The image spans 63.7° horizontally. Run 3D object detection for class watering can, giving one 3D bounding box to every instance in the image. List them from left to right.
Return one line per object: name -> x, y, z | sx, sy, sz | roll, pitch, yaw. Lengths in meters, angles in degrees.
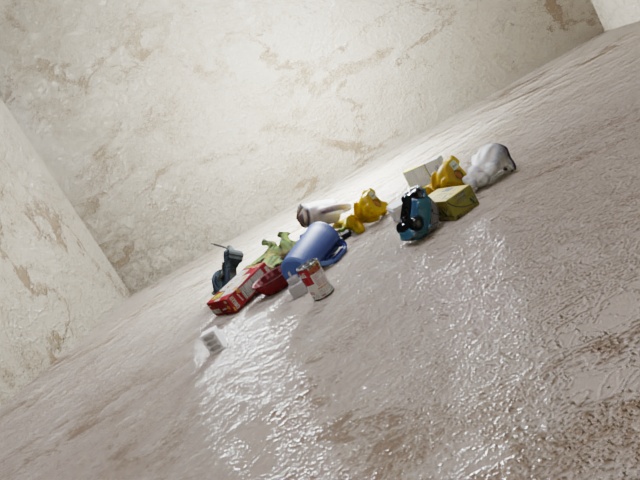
watering can -> 0.007, -0.109, 2.159 | 0.225, 0.104, 0.345 | -10, -3, -13

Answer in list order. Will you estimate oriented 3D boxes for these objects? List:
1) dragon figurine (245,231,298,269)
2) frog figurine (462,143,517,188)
dragon figurine -> -0.147, 0.061, 2.070 | 0.407, 0.120, 0.248 | -23, 22, 22
frog figurine -> 0.507, -0.230, 1.596 | 0.159, 0.120, 0.140 | -19, 29, -3
